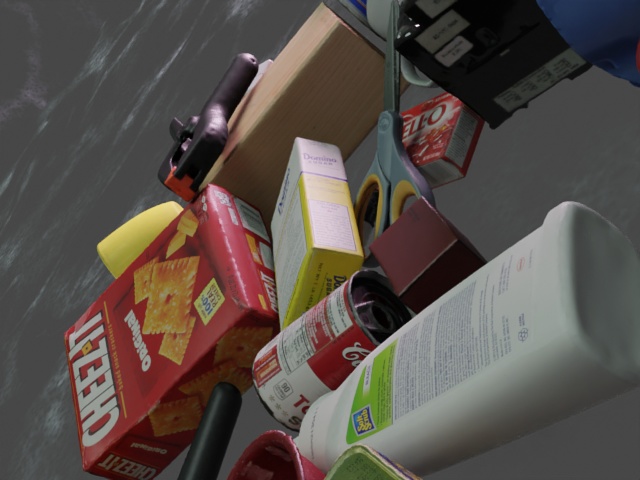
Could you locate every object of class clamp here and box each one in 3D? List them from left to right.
[{"bbox_3d":[-0.117,0.222,0.787,0.165,0.036,0.210,-43,29,26],"label":"clamp"},{"bbox_3d":[-0.102,-0.101,0.964,0.120,0.039,0.171,-48,23,25],"label":"clamp"}]

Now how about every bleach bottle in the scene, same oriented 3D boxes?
[{"bbox_3d":[0.066,0.080,0.606,0.251,0.068,0.102,-36,31,41],"label":"bleach bottle"}]

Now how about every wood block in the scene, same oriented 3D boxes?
[{"bbox_3d":[-0.023,-0.103,0.979,0.206,0.090,0.090,-50,23,12],"label":"wood block"}]

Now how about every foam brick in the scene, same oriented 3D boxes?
[{"bbox_3d":[0.074,0.017,0.683,0.053,0.051,0.078,-44,24,9],"label":"foam brick"}]

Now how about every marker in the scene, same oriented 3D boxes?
[{"bbox_3d":[0.049,-0.049,0.861,0.020,0.020,0.121,-18,43,54],"label":"marker"}]

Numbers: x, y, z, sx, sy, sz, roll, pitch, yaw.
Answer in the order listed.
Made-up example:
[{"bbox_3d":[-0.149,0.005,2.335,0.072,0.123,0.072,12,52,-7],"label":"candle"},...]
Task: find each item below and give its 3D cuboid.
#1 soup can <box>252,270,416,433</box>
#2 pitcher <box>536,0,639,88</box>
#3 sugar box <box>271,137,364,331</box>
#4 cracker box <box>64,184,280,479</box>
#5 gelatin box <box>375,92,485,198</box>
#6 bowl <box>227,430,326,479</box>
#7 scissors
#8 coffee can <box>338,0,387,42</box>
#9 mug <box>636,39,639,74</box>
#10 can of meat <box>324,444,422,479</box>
[{"bbox_3d":[0.011,0.075,0.706,0.102,0.068,0.068,-40,27,30],"label":"soup can"},{"bbox_3d":[0.230,-0.214,0.601,0.243,0.149,0.145,-34,17,32],"label":"pitcher"},{"bbox_3d":[-0.005,0.001,0.829,0.176,0.048,0.093,-94,19,-58],"label":"sugar box"},{"bbox_3d":[-0.124,0.080,0.905,0.214,0.072,0.164,-44,40,20],"label":"cracker box"},{"bbox_3d":[0.083,-0.074,0.816,0.089,0.030,0.073,-18,42,53],"label":"gelatin box"},{"bbox_3d":[-0.021,0.192,0.598,0.162,0.055,0.162,-55,25,40],"label":"bowl"},{"bbox_3d":[0.062,-0.075,0.781,0.096,0.016,0.202,21,102,54],"label":"scissors"},{"bbox_3d":[0.080,-0.266,0.986,0.140,0.102,0.103,-46,25,17],"label":"coffee can"},{"bbox_3d":[0.219,-0.098,0.528,0.093,0.081,0.117,-33,32,40],"label":"mug"},{"bbox_3d":[0.052,0.149,0.512,0.057,0.083,0.102,-57,24,-5],"label":"can of meat"}]
